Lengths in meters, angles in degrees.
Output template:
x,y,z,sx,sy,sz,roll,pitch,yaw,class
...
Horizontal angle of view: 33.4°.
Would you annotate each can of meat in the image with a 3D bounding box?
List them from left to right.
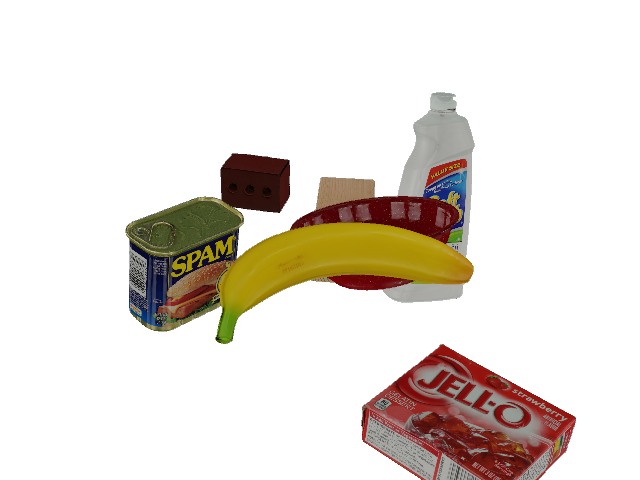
x,y,z,sx,sy,sz,roll,pitch,yaw,class
-0.118,0.021,0.921,0.058,0.084,0.101,32,39,33,can of meat

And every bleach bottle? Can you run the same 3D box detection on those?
x,y,z,sx,sy,sz,roll,pitch,yaw,class
0.133,-0.053,1.301,0.102,0.251,0.068,-3,17,-17,bleach bottle

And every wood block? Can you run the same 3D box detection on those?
x,y,z,sx,sy,sz,roll,pitch,yaw,class
0.037,-0.019,1.648,0.091,0.090,0.206,4,25,1,wood block

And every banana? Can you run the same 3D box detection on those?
x,y,z,sx,sy,sz,roll,pitch,yaw,class
0.010,0.020,0.746,0.197,0.069,0.037,-14,-15,-19,banana

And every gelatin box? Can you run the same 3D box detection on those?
x,y,z,sx,sy,sz,roll,pitch,yaw,class
0.077,0.099,0.567,0.089,0.030,0.073,29,40,31,gelatin box

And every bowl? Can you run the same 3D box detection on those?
x,y,z,sx,sy,sz,roll,pitch,yaw,class
0.054,0.006,1.016,0.162,0.055,0.162,-7,18,2,bowl

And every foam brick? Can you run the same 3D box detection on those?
x,y,z,sx,sy,sz,roll,pitch,yaw,class
-0.081,-0.072,1.325,0.078,0.053,0.051,7,28,12,foam brick
